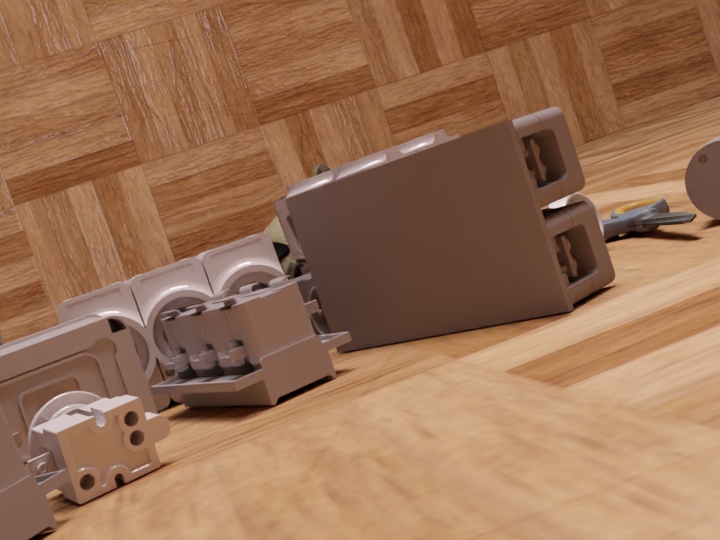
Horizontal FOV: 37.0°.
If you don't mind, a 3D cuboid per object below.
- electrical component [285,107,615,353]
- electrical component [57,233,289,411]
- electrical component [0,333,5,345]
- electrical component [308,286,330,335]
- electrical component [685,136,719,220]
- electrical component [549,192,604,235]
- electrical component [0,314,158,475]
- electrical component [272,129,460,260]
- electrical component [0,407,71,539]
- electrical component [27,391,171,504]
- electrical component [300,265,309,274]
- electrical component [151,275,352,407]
[{"bbox_3d":[0.051,-0.020,0.648,0.186,0.105,0.060,-14,6,46],"label":"electrical component"},{"bbox_3d":[-0.122,0.040,0.743,0.150,0.089,0.062,-20,4,-13],"label":"electrical component"},{"bbox_3d":[-0.351,0.086,0.944,0.079,0.121,0.063,-18,7,10],"label":"electrical component"},{"bbox_3d":[0.003,0.002,0.757,0.077,0.079,0.043,-22,17,-37],"label":"electrical component"},{"bbox_3d":[0.269,-0.068,0.660,0.138,0.052,0.074,-17,5,27],"label":"electrical component"},{"bbox_3d":[0.136,-0.026,0.755,0.066,0.048,0.055,-23,-2,-44],"label":"electrical component"},{"bbox_3d":[-0.186,0.078,0.630,0.113,0.078,0.057,-21,8,-30],"label":"electrical component"},{"bbox_3d":[0.017,-0.073,0.963,0.105,0.060,0.186,-17,6,32],"label":"electrical component"},{"bbox_3d":[-0.203,0.104,0.476,0.121,0.063,0.079,-17,5,26],"label":"electrical component"},{"bbox_3d":[-0.136,0.086,0.535,0.066,0.048,0.055,-22,13,-34],"label":"electrical component"},{"bbox_3d":[0.000,0.000,0.944,0.089,0.055,0.050,-18,5,19],"label":"electrical component"},{"bbox_3d":[-0.073,0.045,0.648,0.079,0.063,0.121,-22,5,-33],"label":"electrical component"}]
